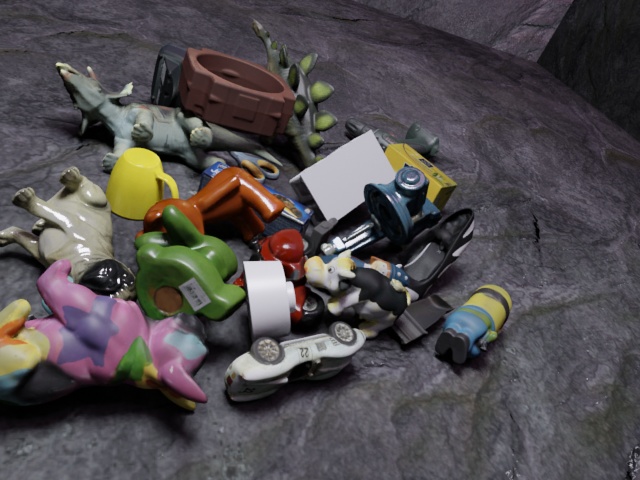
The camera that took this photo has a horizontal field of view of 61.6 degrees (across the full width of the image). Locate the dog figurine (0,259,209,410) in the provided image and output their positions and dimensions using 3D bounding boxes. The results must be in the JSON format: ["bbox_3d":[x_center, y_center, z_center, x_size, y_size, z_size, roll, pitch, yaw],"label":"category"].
[{"bbox_3d":[-0.228,0.132,0.572,0.219,0.108,0.191,37,56,-3],"label":"dog figurine"}]

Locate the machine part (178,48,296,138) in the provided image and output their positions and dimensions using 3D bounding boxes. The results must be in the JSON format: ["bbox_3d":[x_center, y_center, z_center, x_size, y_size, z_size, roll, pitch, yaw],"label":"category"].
[{"bbox_3d":[-0.161,-0.279,1.021,0.201,0.087,0.202,9,33,-26],"label":"machine part"}]

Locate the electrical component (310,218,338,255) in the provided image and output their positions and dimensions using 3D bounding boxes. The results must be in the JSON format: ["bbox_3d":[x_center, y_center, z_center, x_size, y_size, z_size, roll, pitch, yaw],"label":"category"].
[{"bbox_3d":[-0.002,-0.003,0.931,0.021,0.063,0.094,34,36,14],"label":"electrical component"}]

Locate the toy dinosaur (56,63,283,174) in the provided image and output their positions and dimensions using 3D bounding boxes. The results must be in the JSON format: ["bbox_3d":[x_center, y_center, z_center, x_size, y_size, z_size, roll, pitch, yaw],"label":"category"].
[{"bbox_3d":[-0.281,-0.204,0.999,0.405,0.131,0.192,9,37,-31],"label":"toy dinosaur"}]

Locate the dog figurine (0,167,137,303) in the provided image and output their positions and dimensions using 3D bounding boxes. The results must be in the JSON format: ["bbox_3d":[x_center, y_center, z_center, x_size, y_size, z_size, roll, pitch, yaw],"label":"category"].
[{"bbox_3d":[-0.299,0.012,0.721,0.190,0.121,0.172,40,38,-1],"label":"dog figurine"}]

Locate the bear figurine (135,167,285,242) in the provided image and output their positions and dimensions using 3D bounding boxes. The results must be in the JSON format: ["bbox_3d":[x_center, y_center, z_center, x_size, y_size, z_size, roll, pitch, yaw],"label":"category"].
[{"bbox_3d":[-0.171,-0.030,0.823,0.132,0.120,0.196,48,50,-1],"label":"bear figurine"}]

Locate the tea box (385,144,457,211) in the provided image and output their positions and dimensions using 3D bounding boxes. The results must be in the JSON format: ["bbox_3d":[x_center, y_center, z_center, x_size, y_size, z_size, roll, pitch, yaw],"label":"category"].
[{"bbox_3d":[0.210,-0.132,1.206,0.068,0.098,0.170,-12,46,-42],"label":"tea box"}]

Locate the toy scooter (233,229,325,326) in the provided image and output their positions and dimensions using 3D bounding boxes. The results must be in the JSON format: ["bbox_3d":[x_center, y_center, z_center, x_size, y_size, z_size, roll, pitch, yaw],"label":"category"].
[{"bbox_3d":[-0.070,0.049,0.814,0.135,0.075,0.184,8,42,-19],"label":"toy scooter"}]

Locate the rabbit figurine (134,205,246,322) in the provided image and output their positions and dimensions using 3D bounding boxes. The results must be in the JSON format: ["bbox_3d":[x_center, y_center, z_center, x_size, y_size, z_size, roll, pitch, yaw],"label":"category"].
[{"bbox_3d":[-0.175,0.041,0.715,0.159,0.121,0.170,47,17,-5],"label":"rabbit figurine"}]

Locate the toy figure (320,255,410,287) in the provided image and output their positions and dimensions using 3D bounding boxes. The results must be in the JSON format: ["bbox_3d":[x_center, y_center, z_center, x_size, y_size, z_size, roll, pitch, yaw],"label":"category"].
[{"bbox_3d":[0.066,0.056,0.864,0.155,0.064,0.058,3,0,10],"label":"toy figure"}]

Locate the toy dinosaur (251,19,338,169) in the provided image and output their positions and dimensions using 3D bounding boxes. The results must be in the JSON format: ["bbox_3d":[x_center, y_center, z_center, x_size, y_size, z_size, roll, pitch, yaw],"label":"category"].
[{"bbox_3d":[-0.051,-0.268,1.147,0.105,0.198,0.471,-19,85,-32],"label":"toy dinosaur"}]

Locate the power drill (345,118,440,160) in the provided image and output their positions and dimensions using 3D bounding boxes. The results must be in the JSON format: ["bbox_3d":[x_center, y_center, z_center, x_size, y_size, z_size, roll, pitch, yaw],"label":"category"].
[{"bbox_3d":[0.201,-0.256,1.386,0.232,0.086,0.207,43,35,24],"label":"power drill"}]

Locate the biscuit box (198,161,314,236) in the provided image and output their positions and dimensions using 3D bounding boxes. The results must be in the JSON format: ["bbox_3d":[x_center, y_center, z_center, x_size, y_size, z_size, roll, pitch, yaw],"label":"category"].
[{"bbox_3d":[-0.116,-0.062,0.945,0.203,0.062,0.059,28,33,5],"label":"biscuit box"}]

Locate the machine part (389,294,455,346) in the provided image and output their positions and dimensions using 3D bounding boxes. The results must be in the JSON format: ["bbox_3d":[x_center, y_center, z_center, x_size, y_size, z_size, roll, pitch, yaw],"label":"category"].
[{"bbox_3d":[0.159,0.124,0.881,0.139,0.039,0.084,-14,44,-41],"label":"machine part"}]

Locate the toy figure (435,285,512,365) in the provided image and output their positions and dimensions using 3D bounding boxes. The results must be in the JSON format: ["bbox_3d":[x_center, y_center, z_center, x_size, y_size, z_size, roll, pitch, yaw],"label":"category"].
[{"bbox_3d":[0.257,0.135,0.878,0.082,0.089,0.180,48,37,18],"label":"toy figure"}]

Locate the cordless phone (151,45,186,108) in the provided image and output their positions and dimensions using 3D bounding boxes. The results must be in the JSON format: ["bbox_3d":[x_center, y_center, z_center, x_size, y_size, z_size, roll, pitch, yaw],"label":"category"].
[{"bbox_3d":[-0.258,-0.330,1.146,0.184,0.146,0.089,-6,52,-34],"label":"cordless phone"}]

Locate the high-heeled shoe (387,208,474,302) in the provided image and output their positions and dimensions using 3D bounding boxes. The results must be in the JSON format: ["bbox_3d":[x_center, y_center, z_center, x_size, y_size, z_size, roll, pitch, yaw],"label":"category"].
[{"bbox_3d":[0.180,0.023,0.931,0.249,0.145,0.086,-19,52,-44],"label":"high-heeled shoe"}]

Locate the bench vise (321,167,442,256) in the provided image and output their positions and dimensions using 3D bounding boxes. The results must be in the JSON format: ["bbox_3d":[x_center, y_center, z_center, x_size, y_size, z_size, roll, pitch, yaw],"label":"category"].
[{"bbox_3d":[0.106,-0.026,0.961,0.241,0.223,0.129,-31,74,-14],"label":"bench vise"}]

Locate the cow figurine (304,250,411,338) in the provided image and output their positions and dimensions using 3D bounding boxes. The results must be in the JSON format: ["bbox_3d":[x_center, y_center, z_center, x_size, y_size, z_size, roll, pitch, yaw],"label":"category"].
[{"bbox_3d":[0.057,0.069,0.787,0.167,0.098,0.068,40,29,-32],"label":"cow figurine"}]

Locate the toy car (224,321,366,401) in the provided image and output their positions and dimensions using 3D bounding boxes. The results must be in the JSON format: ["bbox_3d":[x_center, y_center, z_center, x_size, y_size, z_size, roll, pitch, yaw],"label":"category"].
[{"bbox_3d":[-0.026,0.155,0.689,0.202,0.073,0.056,-5,52,-36],"label":"toy car"}]
